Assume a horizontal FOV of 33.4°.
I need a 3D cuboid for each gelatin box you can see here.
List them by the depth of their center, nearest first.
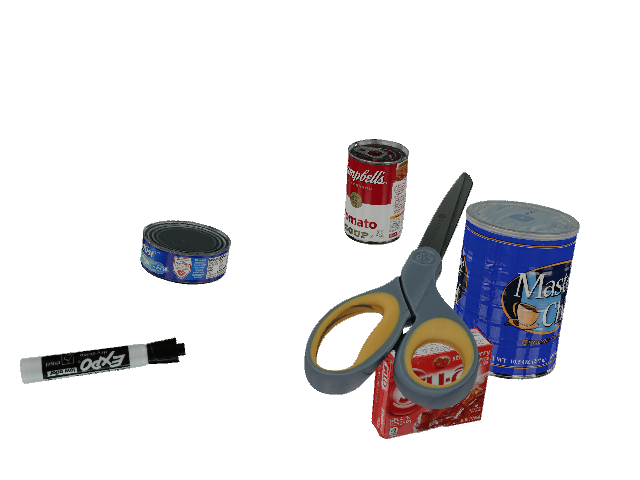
[{"bbox_3d":[0.086,0.111,0.830,0.089,0.073,0.030,-7,29,-20],"label":"gelatin box"}]

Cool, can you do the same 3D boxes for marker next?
[{"bbox_3d":[-0.162,0.089,0.800,0.121,0.020,0.020,-7,1,-9],"label":"marker"}]

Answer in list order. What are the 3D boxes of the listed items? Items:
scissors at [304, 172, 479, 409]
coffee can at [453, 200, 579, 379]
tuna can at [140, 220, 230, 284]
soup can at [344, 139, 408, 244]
[{"bbox_3d":[0.069,0.025,0.584,0.096,0.016,0.201,24,45,28],"label":"scissors"},{"bbox_3d":[0.178,0.044,0.992,0.103,0.140,0.103,5,18,-2],"label":"coffee can"},{"bbox_3d":[-0.132,0.011,1.040,0.086,0.034,0.086,9,20,-3],"label":"tuna can"},{"bbox_3d":[0.062,-0.055,1.203,0.068,0.102,0.068,2,27,-1],"label":"soup can"}]
